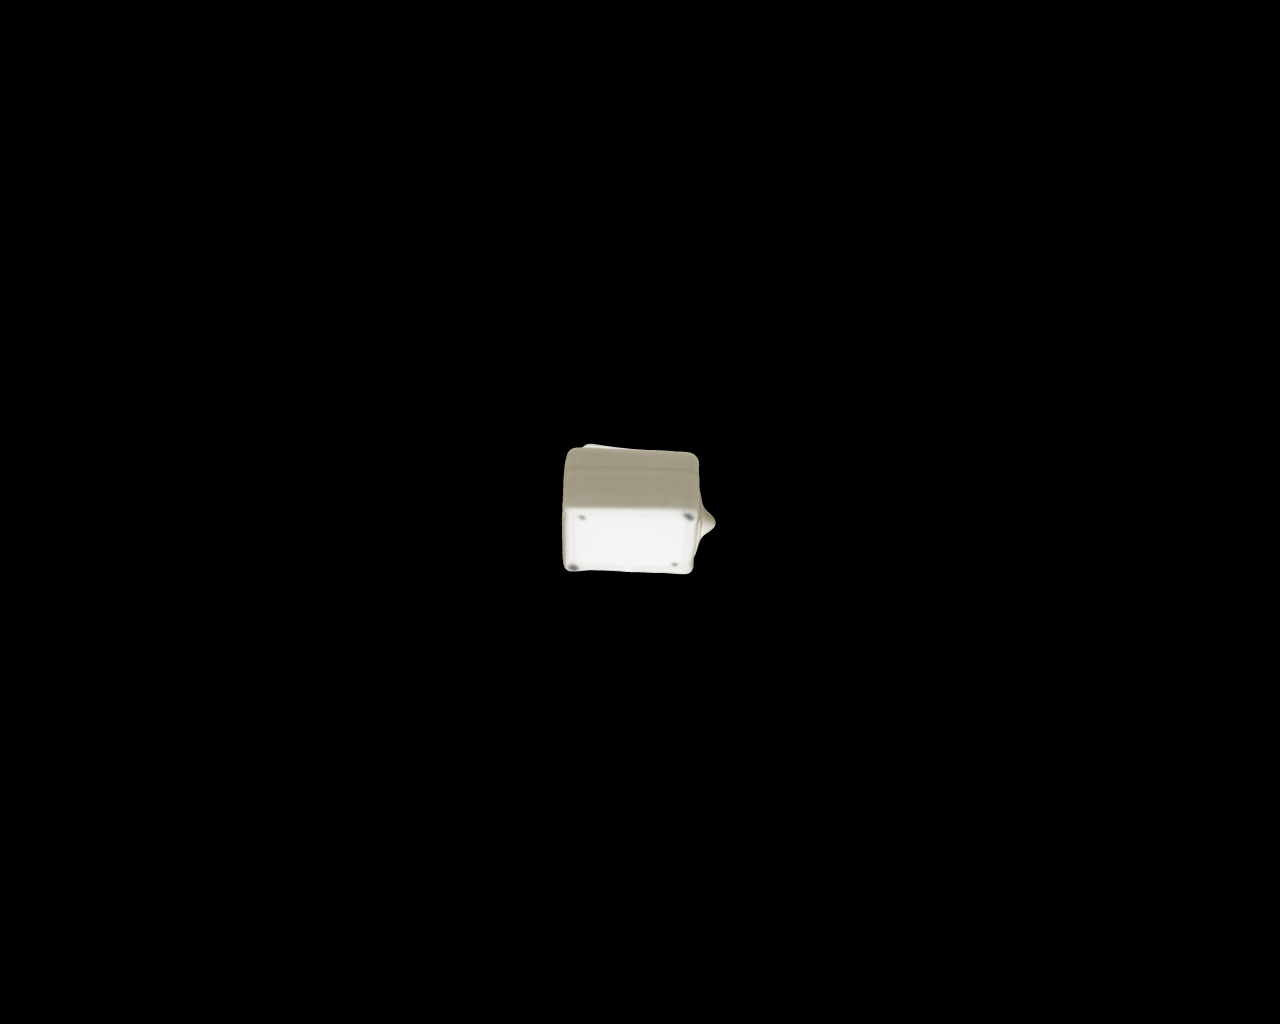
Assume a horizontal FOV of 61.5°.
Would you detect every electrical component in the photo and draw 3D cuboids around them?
[{"bbox_3d":[0.001,-0.003,0.650,0.096,0.061,0.061,2,-43,-2],"label":"electrical component"}]
